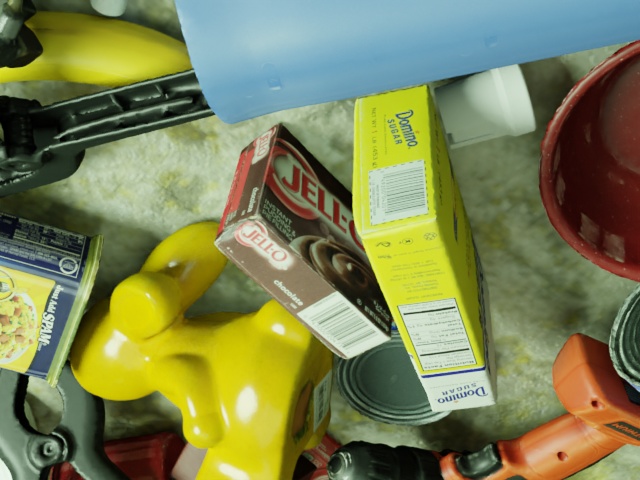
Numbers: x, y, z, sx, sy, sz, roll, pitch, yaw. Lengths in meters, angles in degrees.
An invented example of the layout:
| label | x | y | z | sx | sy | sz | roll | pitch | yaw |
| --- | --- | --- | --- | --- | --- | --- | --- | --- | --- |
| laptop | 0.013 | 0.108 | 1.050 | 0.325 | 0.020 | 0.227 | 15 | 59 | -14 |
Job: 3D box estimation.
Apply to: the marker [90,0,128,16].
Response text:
| label | x | y | z | sx | sy | sz | roll | pitch | yaw |
| --- | --- | --- | --- | --- | --- | --- | --- | --- | --- |
| marker | -0.092 | -0.167 | 0.533 | 0.020 | 0.020 | 0.121 | 20 | 128 | -9 |

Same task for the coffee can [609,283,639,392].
| label | x | y | z | sx | sy | sz | roll | pitch | yaw |
| --- | --- | --- | --- | --- | --- | --- | --- | --- | --- |
| coffee can | 0.255 | 0.084 | 0.632 | 0.103 | 0.102 | 0.140 | -35 | 116 | 29 |

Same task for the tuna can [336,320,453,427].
| label | x | y | z | sx | sy | sz | roll | pitch | yaw |
| --- | --- | --- | --- | --- | --- | --- | --- | --- | --- |
| tuna can | 0.054 | 0.081 | 0.700 | 0.086 | 0.033 | 0.086 | 4 | 129 | 4 |

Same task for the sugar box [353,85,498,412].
| label | x | y | z | sx | sy | sz | roll | pitch | yaw |
| --- | --- | --- | --- | --- | --- | --- | --- | --- | --- |
| sugar box | 0.061 | 0.011 | 0.583 | 0.048 | 0.093 | 0.176 | -11 | 140 | 16 |

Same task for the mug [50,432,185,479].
| label | x | y | z | sx | sy | sz | roll | pitch | yaw |
| --- | --- | --- | --- | --- | --- | --- | --- | --- | --- |
| mug | -0.136 | 0.197 | 0.776 | 0.081 | 0.093 | 0.117 | -11 | 97 | 10 |

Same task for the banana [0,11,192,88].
| label | x | y | z | sx | sy | sz | roll | pitch | yaw |
| --- | --- | --- | --- | --- | --- | --- | --- | --- | --- |
| banana | -0.151 | -0.097 | 0.589 | 0.198 | 0.037 | 0.069 | -3 | 149 | 12 |

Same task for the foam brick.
| label | x | y | z | sx | sy | sz | roll | pitch | yaw |
| --- | --- | --- | --- | --- | --- | --- | --- | --- | --- |
| foam brick | -0.053 | 0.161 | 0.740 | 0.078 | 0.052 | 0.051 | 34 | 112 | 19 |

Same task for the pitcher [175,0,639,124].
| label | x | y | z | sx | sy | sz | roll | pitch | yaw |
| --- | --- | --- | --- | --- | --- | --- | --- | --- | --- |
| pitcher | 0.062 | -0.130 | 0.485 | 0.243 | 0.149 | 0.145 | -7 | 112 | 9 |

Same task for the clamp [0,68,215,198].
| label | x | y | z | sx | sy | sz | roll | pitch | yaw |
| --- | --- | --- | --- | --- | --- | --- | --- | --- | --- |
| clamp | -0.152 | -0.058 | 0.572 | 0.164 | 0.036 | 0.210 | 1 | 167 | -26 |

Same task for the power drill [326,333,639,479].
| label | x | y | z | sx | sy | sz | roll | pitch | yaw |
| --- | --- | --- | --- | --- | --- | --- | --- | --- | --- |
| power drill | 0.121 | 0.133 | 0.693 | 0.184 | 0.057 | 0.188 | 22 | 132 | -38 |

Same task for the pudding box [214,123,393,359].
| label | x | y | z | sx | sy | sz | roll | pitch | yaw |
| --- | --- | --- | --- | --- | --- | --- | --- | --- | --- |
| pudding box | -0.004 | 0.001 | 0.609 | 0.039 | 0.090 | 0.113 | -30 | 120 | 28 |

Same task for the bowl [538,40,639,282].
| label | x | y | z | sx | sy | sz | roll | pitch | yaw |
| --- | --- | --- | --- | --- | --- | --- | --- | --- | --- |
| bowl | 0.195 | -0.053 | 0.562 | 0.162 | 0.055 | 0.162 | 4 | 128 | 5 |

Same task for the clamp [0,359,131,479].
| label | x | y | z | sx | sy | sz | roll | pitch | yaw |
| --- | --- | --- | --- | --- | --- | --- | --- | --- | --- |
| clamp | -0.168 | 0.144 | 0.718 | 0.120 | 0.171 | 0.039 | -7 | 173 | -10 |

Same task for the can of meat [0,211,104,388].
| label | x | y | z | sx | sy | sz | roll | pitch | yaw |
| --- | --- | --- | --- | --- | --- | --- | --- | --- | --- |
| can of meat | -0.188 | 0.033 | 0.654 | 0.083 | 0.057 | 0.102 | 17 | 123 | -15 |

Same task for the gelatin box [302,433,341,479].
| label | x | y | z | sx | sy | sz | roll | pitch | yaw |
| --- | --- | --- | --- | --- | --- | --- | --- | --- | --- |
| gelatin box | -0.015 | 0.180 | 0.790 | 0.089 | 0.030 | 0.073 | -30 | 119 | 27 |
